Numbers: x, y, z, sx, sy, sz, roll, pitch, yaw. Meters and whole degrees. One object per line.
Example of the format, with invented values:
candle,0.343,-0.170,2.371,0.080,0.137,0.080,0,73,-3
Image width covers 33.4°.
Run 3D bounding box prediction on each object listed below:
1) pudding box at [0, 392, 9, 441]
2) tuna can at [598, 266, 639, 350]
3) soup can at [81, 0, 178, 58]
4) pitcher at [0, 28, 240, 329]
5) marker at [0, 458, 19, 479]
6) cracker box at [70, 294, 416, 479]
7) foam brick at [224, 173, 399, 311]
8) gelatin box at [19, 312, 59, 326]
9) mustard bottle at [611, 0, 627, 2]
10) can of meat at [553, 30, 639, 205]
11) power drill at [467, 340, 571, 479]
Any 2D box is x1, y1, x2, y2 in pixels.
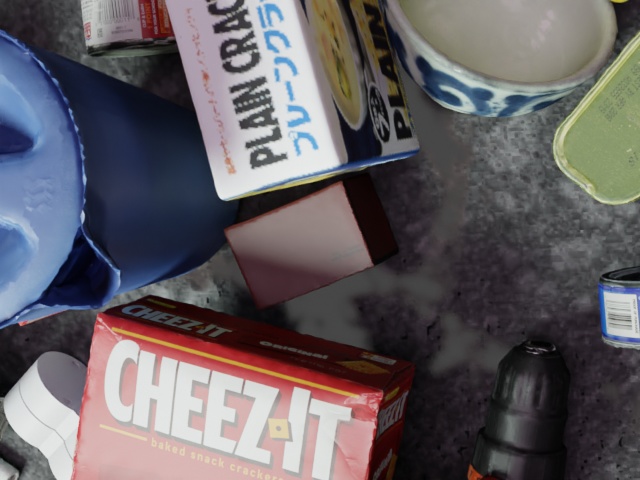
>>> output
pudding box,-0.253,0.098,0.668,0.090,0.113,0.039,18,79,9
tuna can,0.184,0.031,0.535,0.086,0.086,0.034,-5,93,19
soup can,-0.107,-0.160,0.615,0.069,0.068,0.102,-3,96,18
pitcher,-0.135,-0.034,0.544,0.145,0.242,0.149,-13,88,14
marker,-0.258,0.132,0.729,0.121,0.020,0.020,32,105,12
cracker box,-0.052,0.154,0.577,0.164,0.072,0.214,13,100,16
foam brick,-0.004,0.001,0.611,0.078,0.051,0.053,-21,91,20
gelatin box,-0.171,0.008,0.647,0.030,0.089,0.073,-41,83,18
mustard bottle,0.103,-0.209,0.542,0.192,0.058,0.096,36,87,12
can of meat,0.164,-0.066,0.530,0.057,0.083,0.102,40,107,9
power drill,0.067,0.150,0.538,0.057,0.187,0.184,13,102,36
